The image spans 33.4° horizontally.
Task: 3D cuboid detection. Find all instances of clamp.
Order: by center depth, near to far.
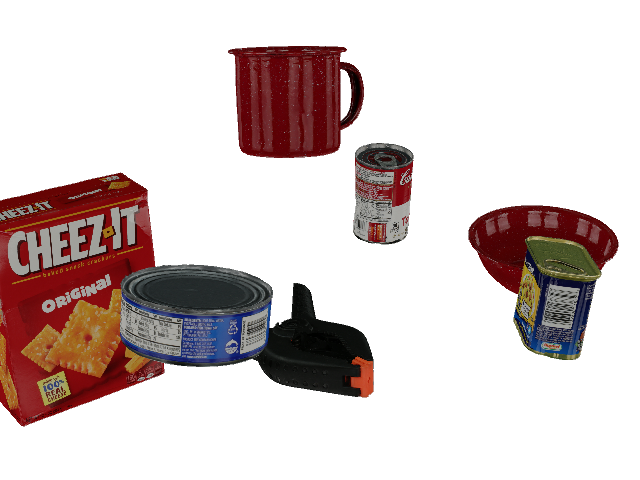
[{"bbox_3d":[-0.019,0.084,0.923,0.164,0.036,0.210,-19,24,-41],"label":"clamp"}]

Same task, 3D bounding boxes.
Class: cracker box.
[{"bbox_3d":[-0.246,0.057,1.064,0.163,0.214,0.072,-17,28,-32],"label":"cracker box"}]

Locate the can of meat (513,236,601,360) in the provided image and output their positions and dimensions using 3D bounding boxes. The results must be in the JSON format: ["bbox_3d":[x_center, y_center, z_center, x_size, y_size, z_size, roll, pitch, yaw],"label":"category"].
[{"bbox_3d":[0.216,0.052,0.985,0.057,0.084,0.102,7,18,-1],"label":"can of meat"}]

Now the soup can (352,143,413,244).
[{"bbox_3d":[0.072,-0.054,1.254,0.068,0.102,0.068,1,28,-1],"label":"soup can"}]

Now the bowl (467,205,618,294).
[{"bbox_3d":[0.243,0.018,1.177,0.162,0.055,0.162,-1,28,0],"label":"bowl"}]

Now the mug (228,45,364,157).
[{"bbox_3d":[-0.015,-0.112,0.849,0.117,0.081,0.093,-10,16,-35],"label":"mug"}]

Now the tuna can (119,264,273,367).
[{"bbox_3d":[-0.071,0.042,0.605,0.086,0.034,0.086,5,14,-1],"label":"tuna can"}]
